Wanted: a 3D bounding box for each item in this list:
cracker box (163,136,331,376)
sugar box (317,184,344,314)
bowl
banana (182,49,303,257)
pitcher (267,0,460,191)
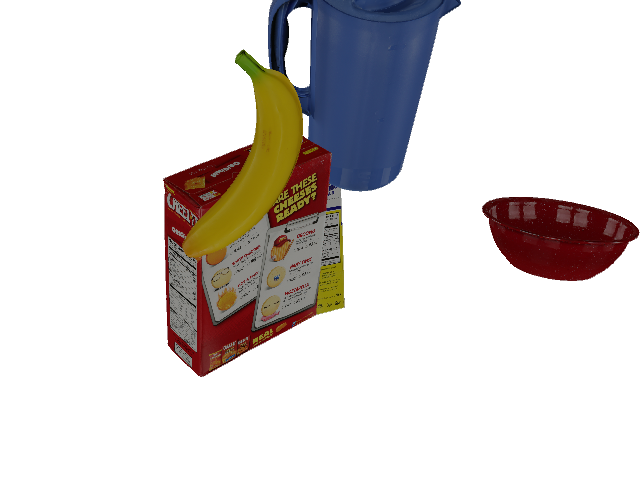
[{"bbox_3d":[-0.076,0.012,1.085,0.163,0.214,0.072,-26,46,-35],"label":"cracker box"},{"bbox_3d":[-0.008,-0.010,1.283,0.048,0.176,0.093,-13,25,-18],"label":"sugar box"},{"bbox_3d":[0.246,0.001,1.116,0.162,0.055,0.162,6,18,-2],"label":"bowl"},{"bbox_3d":[-0.057,-0.061,0.858,0.069,0.198,0.037,17,33,-5],"label":"banana"},{"bbox_3d":[0.037,-0.171,1.113,0.149,0.243,0.144,32,51,22],"label":"pitcher"}]
